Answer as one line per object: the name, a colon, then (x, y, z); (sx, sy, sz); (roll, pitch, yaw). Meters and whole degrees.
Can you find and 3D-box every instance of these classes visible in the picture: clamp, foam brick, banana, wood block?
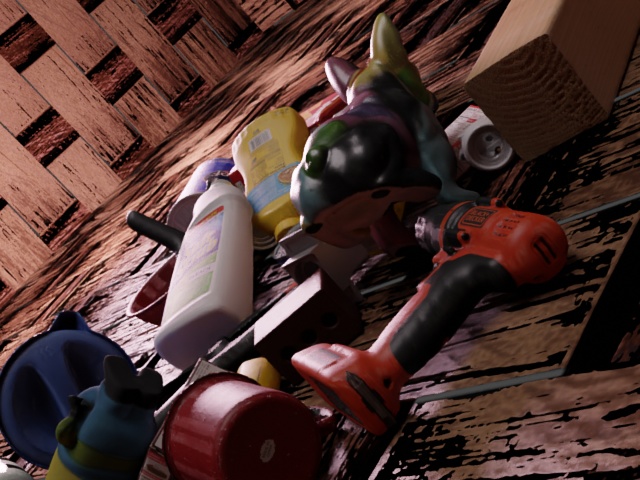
clamp: (-0.091, 0.117, 0.994); (0.210, 0.036, 0.164); (-39, 7, 8)
clamp: (-0.134, -0.001, 1.258); (0.120, 0.172, 0.039); (-35, -25, -22)
foam brick: (-0.010, 0.072, 0.891); (0.078, 0.053, 0.051); (-41, 14, 9)
banana: (-0.057, 0.142, 0.858); (0.197, 0.037, 0.070); (-83, 13, -73)
wood block: (0.211, -0.173, 0.939); (0.090, 0.090, 0.205); (-30, 19, 40)

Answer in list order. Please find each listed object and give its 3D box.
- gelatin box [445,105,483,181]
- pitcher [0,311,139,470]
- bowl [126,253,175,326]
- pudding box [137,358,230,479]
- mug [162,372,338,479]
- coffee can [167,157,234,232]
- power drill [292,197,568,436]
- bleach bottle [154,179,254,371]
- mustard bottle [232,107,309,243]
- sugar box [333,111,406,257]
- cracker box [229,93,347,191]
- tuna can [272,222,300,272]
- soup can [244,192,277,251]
gelatin box: (0.133, -0.088, 1.022); (0.089, 0.030, 0.073); (-43, 13, 0)
pitcher: (-0.261, 0.178, 1.080); (0.149, 0.145, 0.243); (-48, 4, -20)
bowl: (-0.167, 0.057, 1.337); (0.162, 0.055, 0.162); (-39, 15, 12)
pudding box: (-0.111, 0.163, 0.854); (0.113, 0.039, 0.090); (-67, 0, -55)
mug: (-0.041, 0.139, 0.740); (0.117, 0.093, 0.082); (-10, 4, -29)
coffee can: (-0.145, -0.043, 1.469); (0.103, 0.102, 0.140); (-37, 15, 21)
power drill: (0.068, 0.043, 0.759); (0.187, 0.057, 0.185); (-45, 15, -10)
bleach bottle: (-0.119, 0.023, 1.162); (0.103, 0.068, 0.251); (-33, 33, 23)
mustard bottle: (-0.044, -0.060, 1.234); (0.096, 0.058, 0.191); (-31, 49, 19)
sugar box: (0.042, -0.061, 1.034); (0.094, 0.048, 0.176); (-16, 47, 35)
cracker box: (-0.002, -0.136, 1.398); (0.214, 0.072, 0.164); (-25, 16, 50)
tuna can: (-0.007, 0.001, 1.122); (0.086, 0.033, 0.086); (-39, 15, 12)
soup can: (-0.085, -0.024, 1.331); (0.068, 0.068, 0.102); (-44, 15, -8)
